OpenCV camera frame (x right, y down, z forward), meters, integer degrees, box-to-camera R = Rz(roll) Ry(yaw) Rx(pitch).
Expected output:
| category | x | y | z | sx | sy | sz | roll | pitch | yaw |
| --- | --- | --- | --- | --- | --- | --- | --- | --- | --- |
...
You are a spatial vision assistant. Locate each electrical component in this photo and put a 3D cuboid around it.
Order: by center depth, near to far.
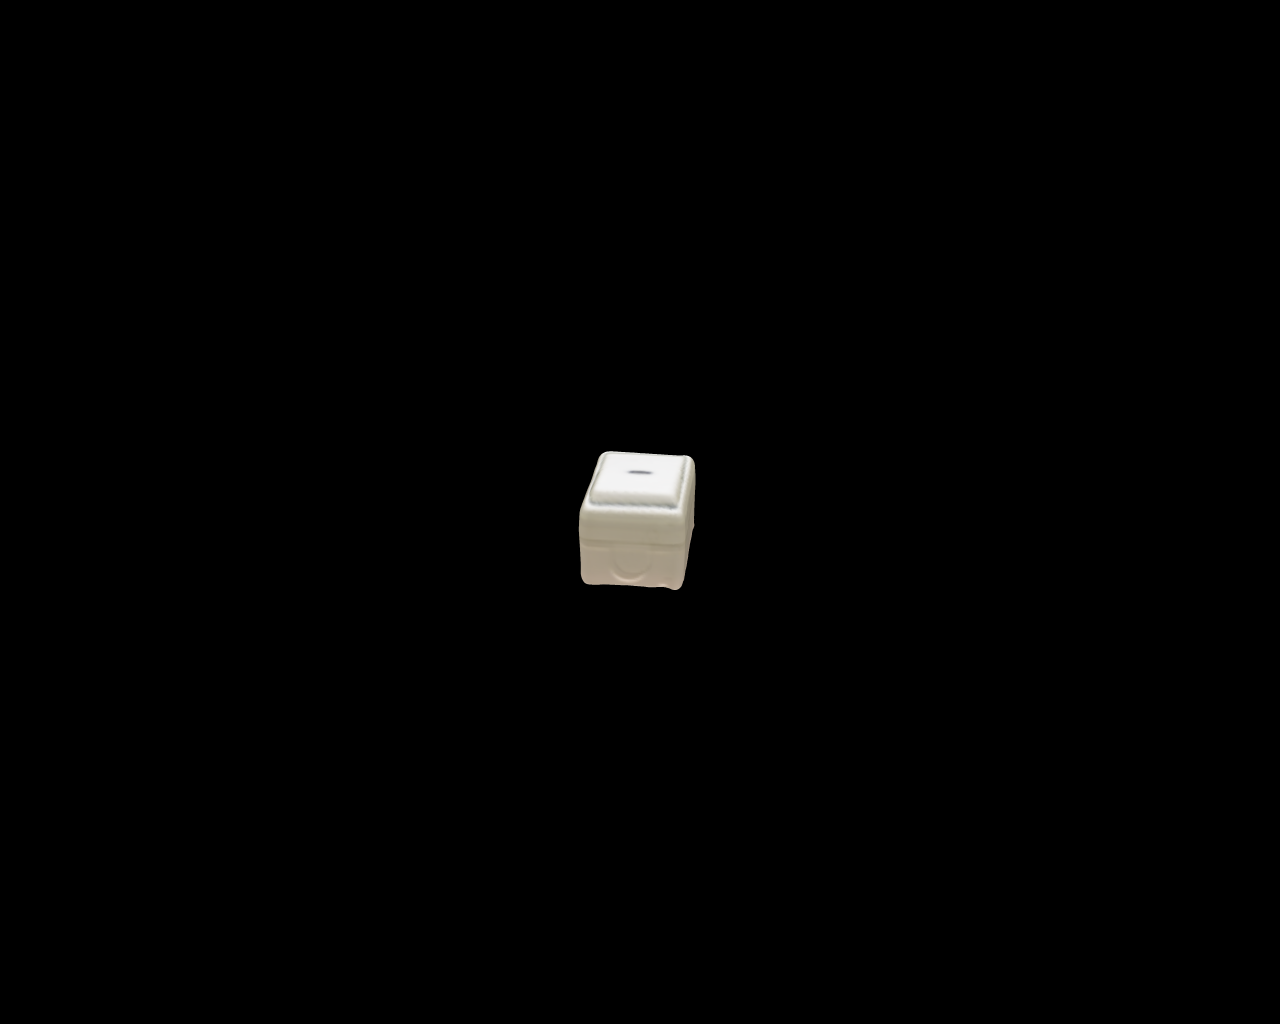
| category | x | y | z | sx | sy | sz | roll | pitch | yaw |
| --- | --- | --- | --- | --- | --- | --- | --- | --- | --- |
| electrical component | 0.001 | -0.003 | 0.650 | 0.062 | 0.061 | 0.096 | 4 | 30 | 7 |
